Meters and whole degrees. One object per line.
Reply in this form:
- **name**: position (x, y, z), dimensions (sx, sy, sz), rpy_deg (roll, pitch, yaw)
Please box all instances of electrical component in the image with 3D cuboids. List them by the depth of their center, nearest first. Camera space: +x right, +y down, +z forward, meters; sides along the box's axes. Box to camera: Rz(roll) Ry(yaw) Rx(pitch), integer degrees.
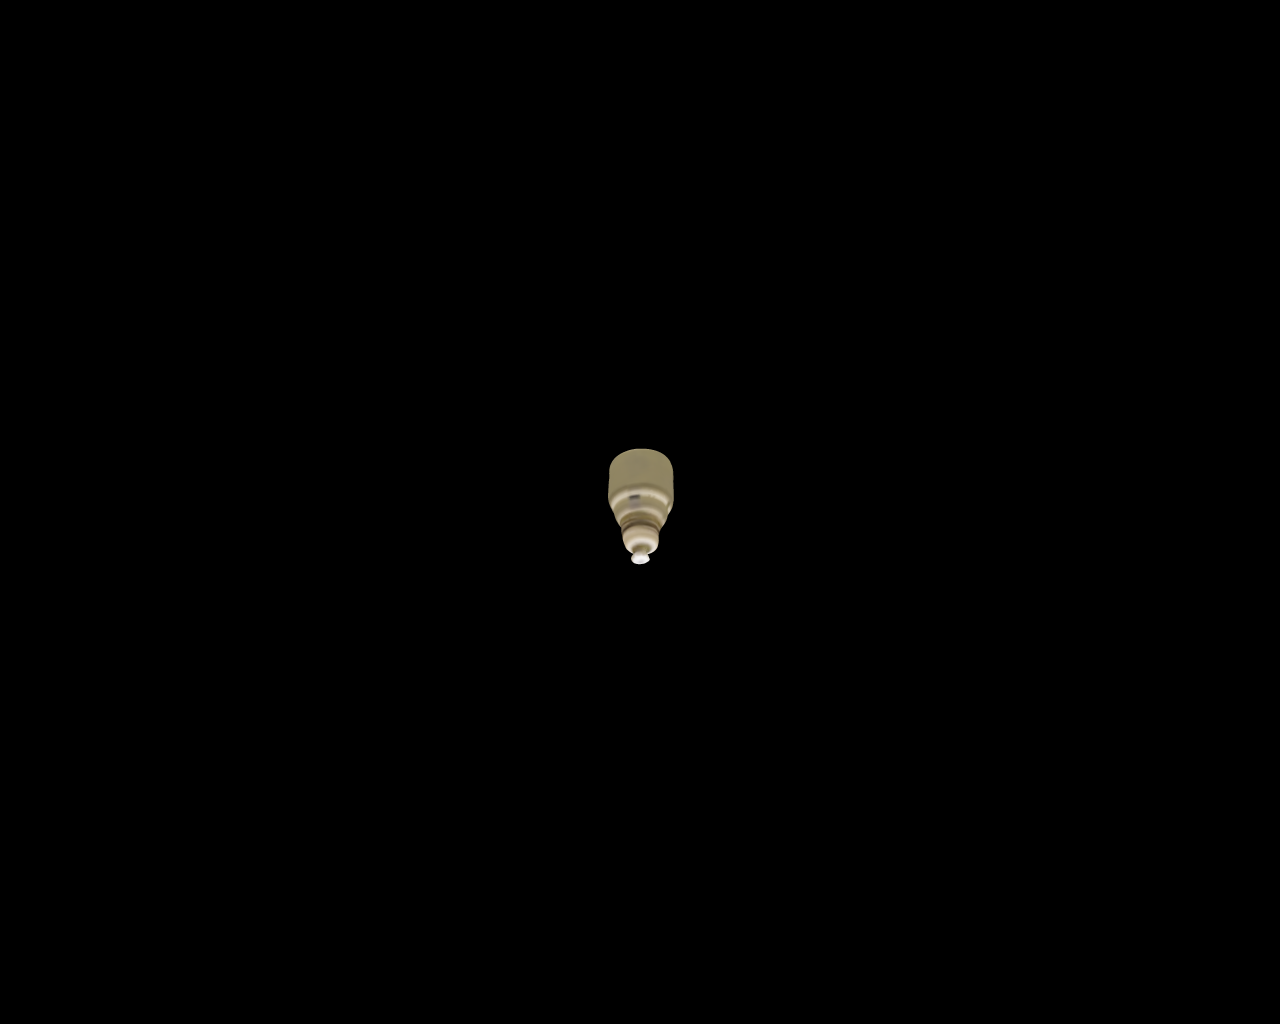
- **electrical component**: position (0.001, -0.003, 0.650), dimensions (0.040, 0.078, 0.040), rpy_deg (0, -35, 0)
